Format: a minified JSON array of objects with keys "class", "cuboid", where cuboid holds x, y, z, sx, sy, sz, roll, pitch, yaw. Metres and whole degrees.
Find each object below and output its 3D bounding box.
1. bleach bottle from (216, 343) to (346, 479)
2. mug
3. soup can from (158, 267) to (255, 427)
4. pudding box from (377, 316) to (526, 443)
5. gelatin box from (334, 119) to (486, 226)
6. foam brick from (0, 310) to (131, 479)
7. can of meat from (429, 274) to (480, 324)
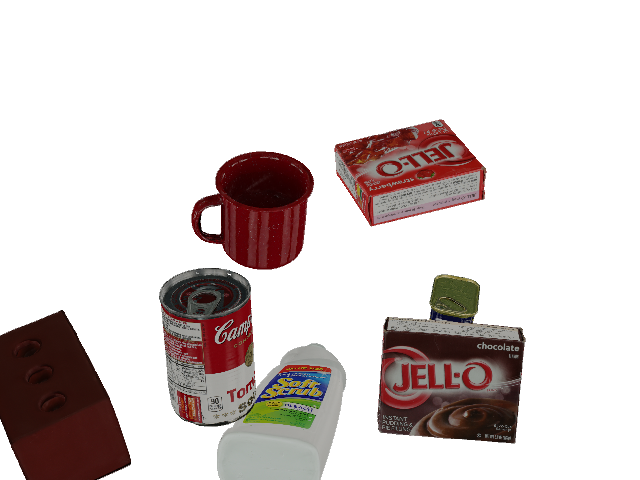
[{"class":"bleach bottle","cuboid":[-0.031,0.170,1.103,0.102,0.068,0.250,5,20,6]},{"class":"mug","cuboid":[-0.066,-0.024,1.025,0.117,0.081,0.093,-11,43,-17]},{"class":"soup can","cuboid":[-0.084,0.082,0.811,0.068,0.102,0.068,-1,28,0]},{"class":"pudding box","cuboid":[0.104,0.112,0.860,0.113,0.090,0.039,3,19,4]},{"class":"gelatin box","cuboid":[0.063,-0.050,0.762,0.089,0.030,0.073,-14,38,-12]},{"class":"foam brick","cuboid":[-0.141,0.086,0.558,0.053,0.051,0.078,-23,42,-19]},{"class":"can of meat","cuboid":[0.158,0.102,1.300,0.057,0.084,0.102,10,24,7]}]
